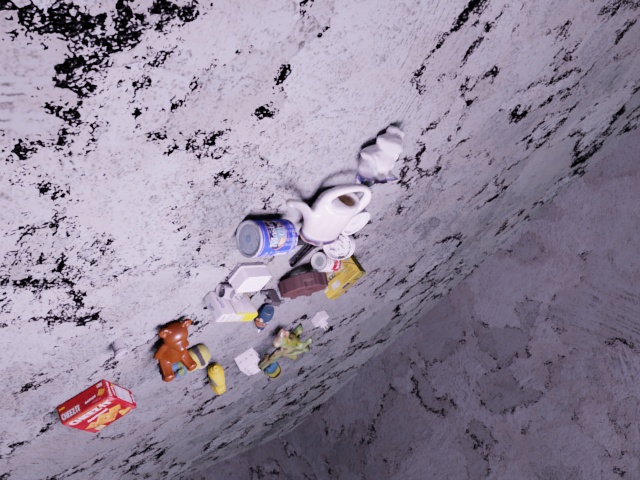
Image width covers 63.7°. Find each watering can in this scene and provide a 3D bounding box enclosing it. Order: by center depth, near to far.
[{"bbox_3d":[0.005,-0.075,1.489,0.350,0.105,0.219,-13,147,-41],"label":"watering can"}]

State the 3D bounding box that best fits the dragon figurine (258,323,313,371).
[{"bbox_3d":[-0.167,0.488,2.241,0.245,0.124,0.400,-21,149,-29],"label":"dragon figurine"}]

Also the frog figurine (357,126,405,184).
[{"bbox_3d":[0.171,-0.243,1.448,0.138,0.123,0.158,-4,105,-35],"label":"frog figurine"}]
